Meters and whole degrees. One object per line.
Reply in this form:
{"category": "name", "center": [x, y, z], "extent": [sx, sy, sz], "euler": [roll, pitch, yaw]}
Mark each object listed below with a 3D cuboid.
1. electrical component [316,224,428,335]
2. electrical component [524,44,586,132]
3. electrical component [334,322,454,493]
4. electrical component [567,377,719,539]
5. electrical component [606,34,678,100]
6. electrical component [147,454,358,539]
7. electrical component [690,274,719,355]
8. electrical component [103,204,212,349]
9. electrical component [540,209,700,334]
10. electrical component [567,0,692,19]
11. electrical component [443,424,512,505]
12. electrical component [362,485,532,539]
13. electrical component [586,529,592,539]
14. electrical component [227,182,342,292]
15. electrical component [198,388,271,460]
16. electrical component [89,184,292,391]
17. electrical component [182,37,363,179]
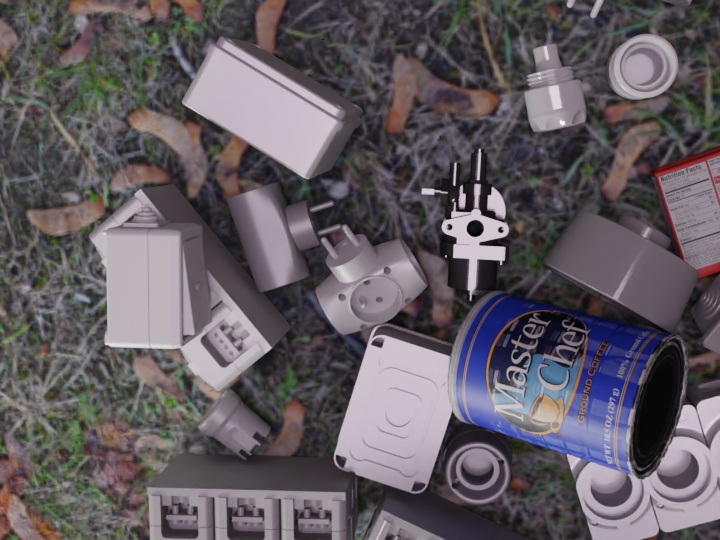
{"category": "electrical component", "center": [0.000, 0.000, 0.824], "extent": [0.077, 0.044, 0.079], "euler": [-31, 118, 9]}
{"category": "electrical component", "center": [0.143, -0.136, 0.801], "extent": [0.043, 0.043, 0.062], "euler": [-11, 94, 7]}
{"category": "electrical component", "center": [0.032, 0.105, 0.834], "extent": [0.078, 0.057, 0.113], "euler": [18, 99, 3]}
{"category": "electrical component", "center": [0.237, 0.144, 0.815], "extent": [0.150, 0.061, 0.089], "euler": [-17, 95, 8]}
{"category": "electrical component", "center": [0.205, -0.147, 0.787], "extent": [0.045, 0.055, 0.045], "euler": [1, 97, 6]}
{"category": "electrical component", "center": [-0.080, 0.187, 0.839], "extent": [0.150, 0.089, 0.061], "euler": [0, 97, 6]}
{"category": "electrical component", "center": [0.303, 0.028, 0.784], "extent": [0.100, 0.048, 0.099], "euler": [26, 114, -14]}
{"category": "electrical component", "center": [-0.138, 0.003, 0.745], "extent": [0.061, 0.061, 0.096], "euler": [1, 97, 6]}
{"category": "electrical component", "center": [0.193, -0.005, 0.782], "extent": [0.108, 0.108, 0.060], "euler": [29, 93, 2]}
{"category": "electrical component", "center": [0.177, -0.222, 0.782], "extent": [0.138, 0.052, 0.073], "euler": [25, 99, 3]}
{"category": "electrical component", "center": [0.092, 0.152, 0.839], "extent": [0.055, 0.047, 0.055], "euler": [1, 97, 6]}
{"category": "electrical component", "center": [0.076, 0.229, 0.828], "extent": [0.150, 0.089, 0.061], "euler": [25, 99, 3]}
{"category": "electrical component", "center": [0.195, 0.249, 0.843], "extent": [0.064, 0.042, 0.081], "euler": [-38, 91, 12]}
{"category": "electrical component", "center": [-0.054, -0.031, 0.833], "extent": [0.079, 0.044, 0.077], "euler": [-18, 95, 8]}
{"category": "electrical component", "center": [-0.100, 0.124, 0.860], "extent": [0.046, 0.040, 0.040], "euler": [40, 99, -6]}
{"category": "electrical component", "center": [-0.130, 0.013, 0.824], "extent": [0.062, 0.089, 0.150], "euler": [-39, 92, 9]}
{"category": "electrical component", "center": [-0.061, -0.119, 0.792], "extent": [0.109, 0.108, 0.056], "euler": [31, 102, 2]}
